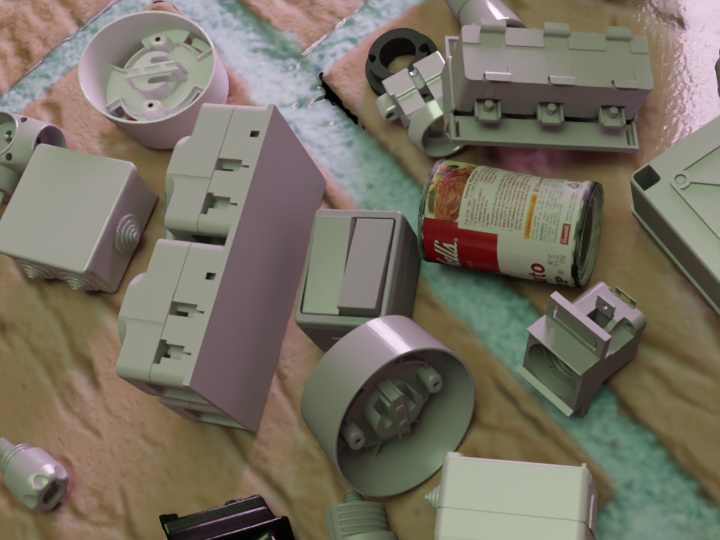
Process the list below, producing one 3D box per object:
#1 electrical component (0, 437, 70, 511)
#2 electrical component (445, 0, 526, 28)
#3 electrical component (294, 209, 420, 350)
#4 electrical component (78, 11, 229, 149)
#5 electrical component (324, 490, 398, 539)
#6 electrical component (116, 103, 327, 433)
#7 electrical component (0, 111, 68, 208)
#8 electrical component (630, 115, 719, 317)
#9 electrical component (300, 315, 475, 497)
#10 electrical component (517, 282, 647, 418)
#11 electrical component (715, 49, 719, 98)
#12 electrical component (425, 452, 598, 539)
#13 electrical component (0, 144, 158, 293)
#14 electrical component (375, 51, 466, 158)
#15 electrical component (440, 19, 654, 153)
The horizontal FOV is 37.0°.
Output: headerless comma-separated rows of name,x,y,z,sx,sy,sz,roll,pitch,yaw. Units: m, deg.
electrical component,-0.225,0.133,0.724,0.061,0.035,0.035,33,80,29
electrical component,0.086,-0.180,0.759,0.044,0.044,0.065,-26,57,6
electrical component,0.000,0.000,0.694,0.062,0.061,0.096,2,68,19
electrical component,-0.151,-0.142,0.805,0.099,0.064,0.099,-7,65,15
electrical component,0.003,0.169,0.629,0.043,0.043,0.081,-18,62,10
electrical component,-0.088,-0.002,0.699,0.060,0.105,0.186,7,69,21
electrical component,-0.276,-0.078,0.829,0.077,0.044,0.079,7,70,21
electrical component,0.235,-0.037,0.637,0.109,0.056,0.108,-34,61,1
electrical component,0.016,0.078,0.637,0.099,0.099,0.064,-43,55,-4
electrical component,0.131,0.044,0.629,0.064,0.081,0.042,-33,59,-24
electrical component,0.245,-0.133,0.690,0.035,0.035,0.061,-8,63,15
electrical component,0.082,0.141,0.604,0.096,0.061,0.061,2,68,19
electrical component,-0.206,-0.037,0.785,0.100,0.048,0.099,13,72,23
electrical component,0.050,-0.111,0.737,0.066,0.048,0.055,-28,54,4
electrical component,0.118,-0.119,0.683,0.121,0.063,0.078,2,65,-7
